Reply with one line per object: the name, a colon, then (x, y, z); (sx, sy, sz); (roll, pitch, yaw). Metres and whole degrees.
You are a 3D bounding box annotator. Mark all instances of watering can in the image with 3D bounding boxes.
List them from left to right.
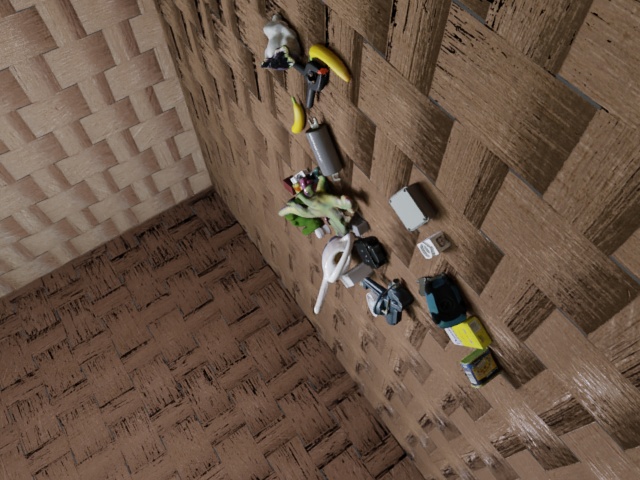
watering can: (0.049, 0.117, 2.117); (0.104, 0.345, 0.227); (25, 11, -11)

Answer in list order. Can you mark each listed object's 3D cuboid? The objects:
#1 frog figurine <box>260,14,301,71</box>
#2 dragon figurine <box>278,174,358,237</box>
frog figurine: (-0.125, -0.623, 1.631); (0.122, 0.162, 0.135); (11, -28, -25)
dragon figurine: (0.006, -0.096, 1.916); (0.124, 0.242, 0.404); (-45, 5, -32)
